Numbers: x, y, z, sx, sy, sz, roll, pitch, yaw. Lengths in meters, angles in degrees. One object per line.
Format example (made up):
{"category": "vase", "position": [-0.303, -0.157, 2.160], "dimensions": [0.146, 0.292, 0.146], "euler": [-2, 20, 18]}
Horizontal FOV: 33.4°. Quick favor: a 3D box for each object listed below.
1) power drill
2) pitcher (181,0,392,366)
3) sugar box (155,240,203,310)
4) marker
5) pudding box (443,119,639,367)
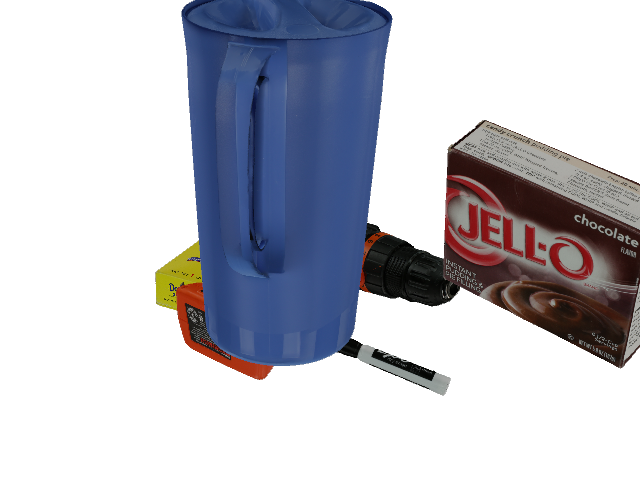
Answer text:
{"category": "power drill", "position": [-0.007, 0.042, 0.862], "dimensions": [0.185, 0.057, 0.187], "euler": [17, 32, 41]}
{"category": "pitcher", "position": [-0.028, -0.037, 0.714], "dimensions": [0.149, 0.243, 0.145], "euler": [-13, 29, -29]}
{"category": "sugar box", "position": [-0.089, 0.024, 1.136], "dimensions": [0.093, 0.048, 0.176], "euler": [14, 31, 21]}
{"category": "marker", "position": [0.069, 0.121, 1.051], "dimensions": [0.121, 0.020, 0.020], "euler": [21, 5, 14]}
{"category": "pudding box", "position": [0.117, 0.000, 0.539], "dimensions": [0.114, 0.090, 0.039], "euler": [26, 51, 29]}
